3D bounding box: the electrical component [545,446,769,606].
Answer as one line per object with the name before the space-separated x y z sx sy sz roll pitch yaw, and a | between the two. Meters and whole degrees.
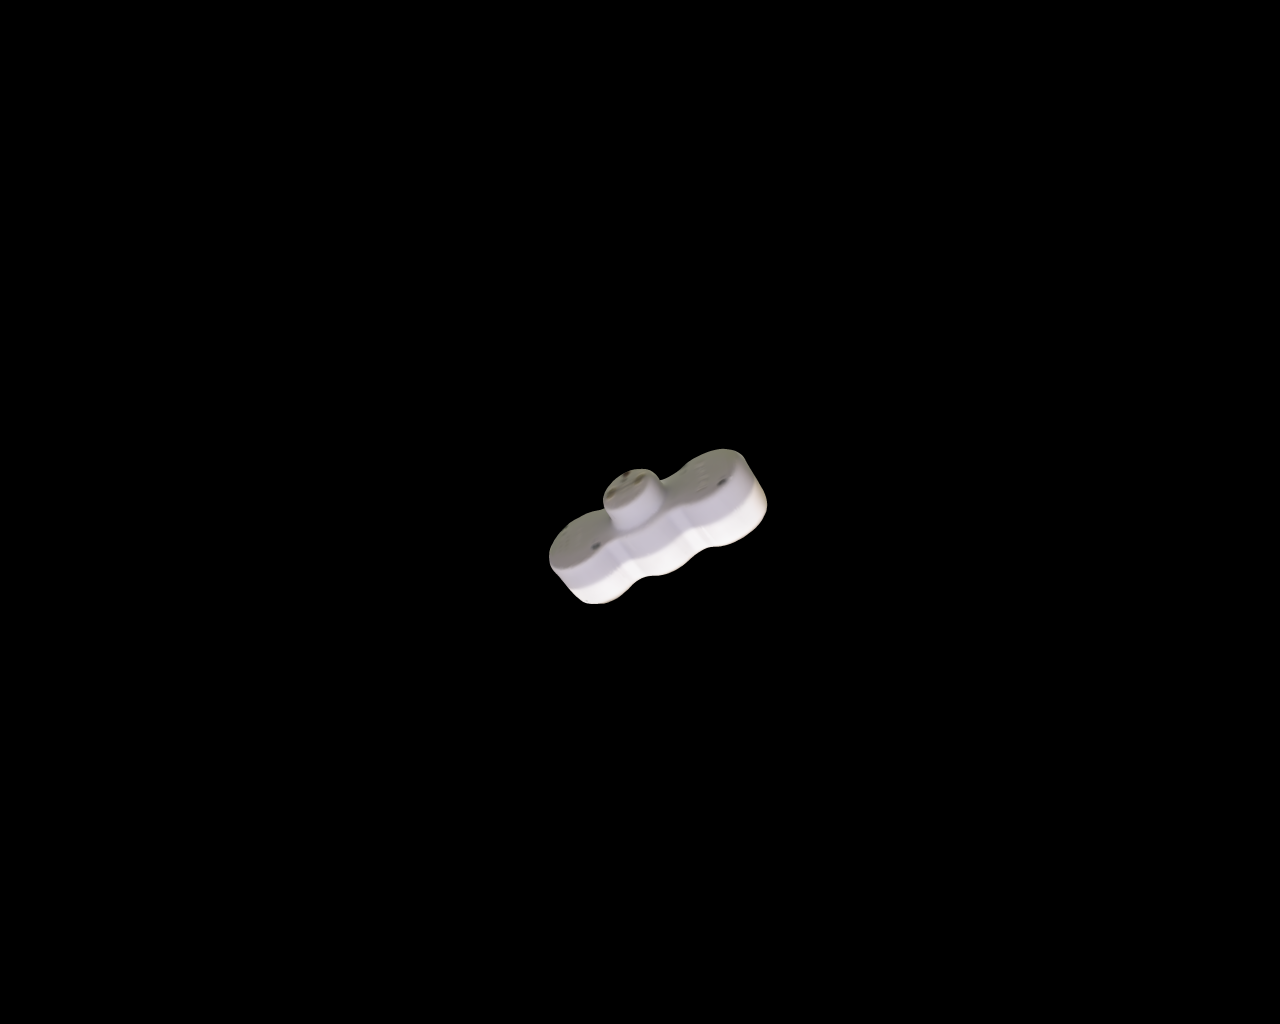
electrical component | 0.001 -0.003 0.650 0.138 0.073 0.052 -26 30 17
